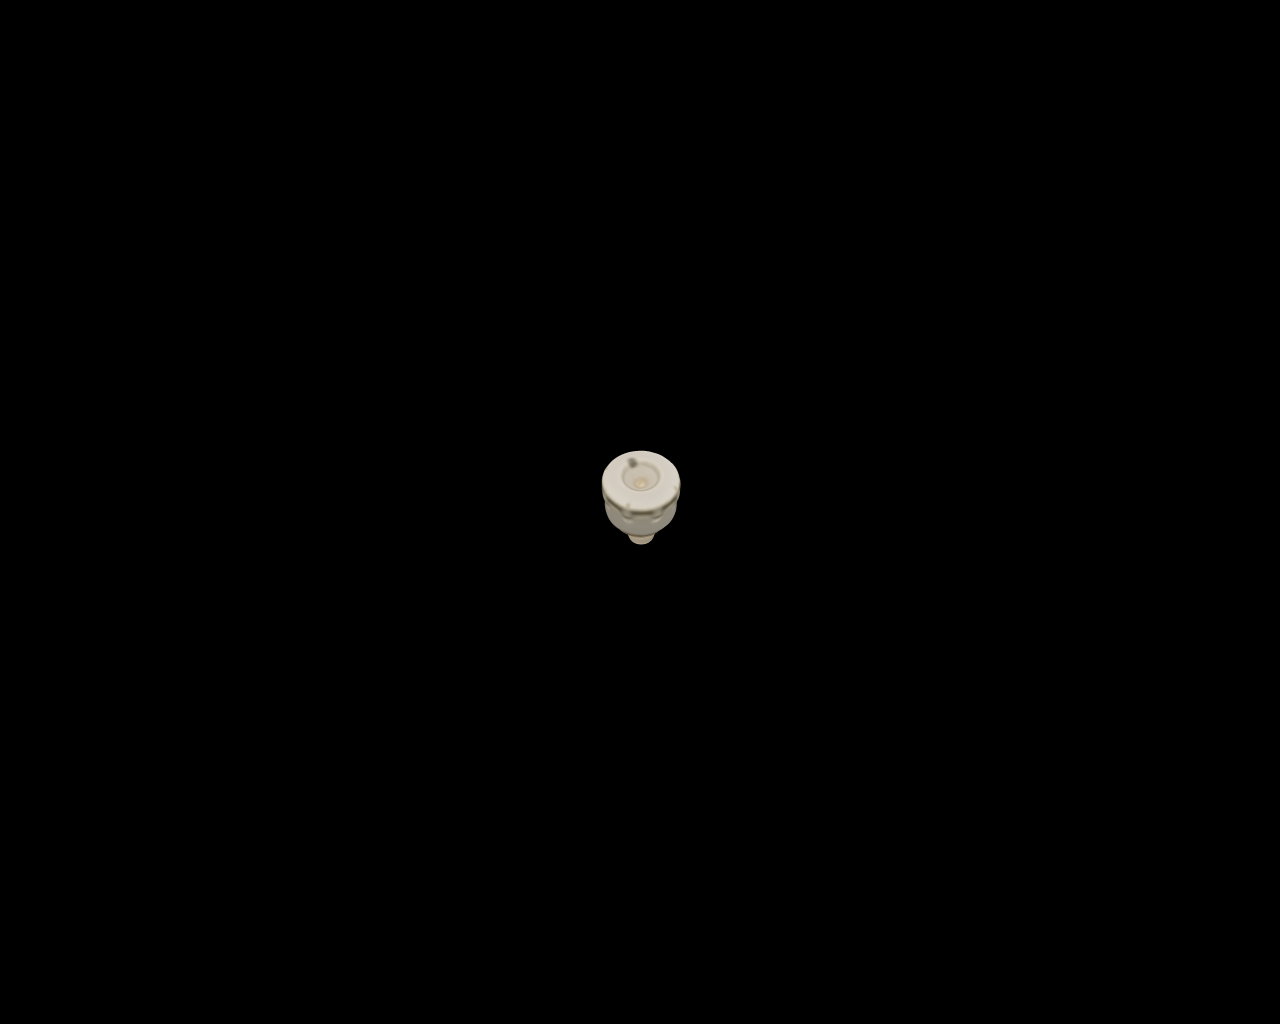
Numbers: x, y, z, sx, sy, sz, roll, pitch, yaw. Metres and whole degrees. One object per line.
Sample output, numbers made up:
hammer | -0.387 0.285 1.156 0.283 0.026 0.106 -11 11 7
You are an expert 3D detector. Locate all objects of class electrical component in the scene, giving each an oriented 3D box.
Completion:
electrical component | 0.001 -0.003 0.650 0.048 0.048 0.062 0 -38 0
